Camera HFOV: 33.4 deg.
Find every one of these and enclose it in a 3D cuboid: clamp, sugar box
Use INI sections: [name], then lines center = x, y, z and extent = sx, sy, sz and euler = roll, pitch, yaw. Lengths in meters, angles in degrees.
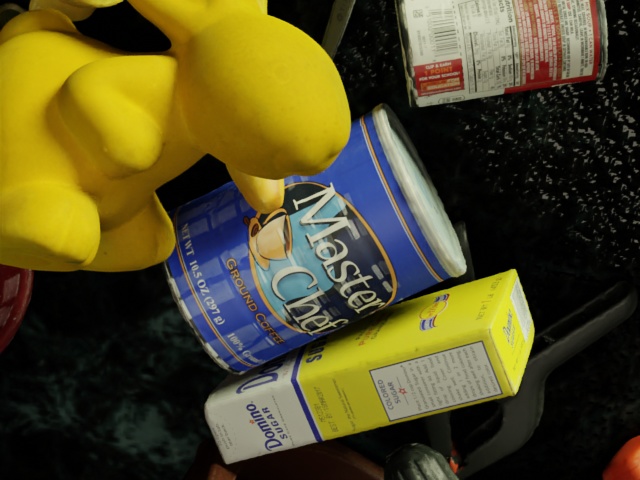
[clamp]
center = 0.100, 0.071, 0.654
extent = 0.120, 0.039, 0.172
euler = 30, 109, 0
[sugar box]
center = 0.028, 0.071, 0.605
extent = 0.176, 0.093, 0.048
euler = -16, 102, 22

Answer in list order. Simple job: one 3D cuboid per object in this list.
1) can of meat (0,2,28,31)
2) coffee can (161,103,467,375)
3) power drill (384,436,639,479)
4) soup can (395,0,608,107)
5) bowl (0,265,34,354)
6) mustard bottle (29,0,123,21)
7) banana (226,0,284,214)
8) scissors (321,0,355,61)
[can of meat]
center = -0.168, -0.065, 0.597
extent = 0.084, 0.057, 0.102
euler = -39, 106, 17
[coffee can]
center = -0.004, 0.001, 0.593
extent = 0.140, 0.103, 0.103
euler = -26, 109, 12
[power drill]
center = 0.144, 0.179, 0.623
extent = 0.187, 0.184, 0.057
euler = -17, 157, -31
[soup can]
center = 0.093, -0.110, 0.563
extent = 0.102, 0.068, 0.068
euler = -8, 112, 6
[bowl]
center = -0.249, 0.018, 0.606
extent = 0.162, 0.162, 0.055
euler = 39, 145, -13
[mustard bottle]
center = -0.096, -0.169, 0.524
extent = 0.192, 0.096, 0.058
euler = -39, 85, 41
[banana]
center = -0.040, -0.113, 0.556
extent = 0.037, 0.070, 0.198
euler = 0, 93, -21
[scissors]
center = 0.016, -0.179, 0.559
extent = 0.096, 0.016, 0.202
euler = 54, 134, 19
